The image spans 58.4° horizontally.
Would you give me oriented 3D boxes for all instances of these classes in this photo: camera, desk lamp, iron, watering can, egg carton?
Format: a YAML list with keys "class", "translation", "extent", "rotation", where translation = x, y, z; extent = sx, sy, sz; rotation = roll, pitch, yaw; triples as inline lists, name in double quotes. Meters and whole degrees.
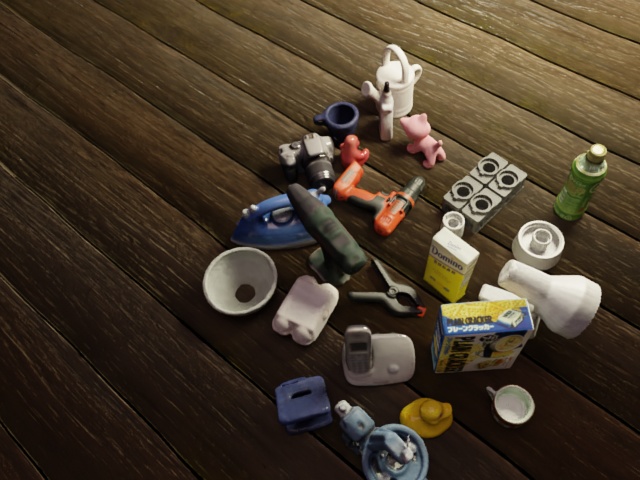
- class: "camera"
  translation: [-0.024, -0.189, 1.428]
  extent: [0.143, 0.101, 0.136]
  rotation: [-15, 59, -4]
- class: "desk lamp"
  translation: [0.419, 0.125, 1.134]
  extent: [0.202, 0.214, 0.118]
  rotation: [20, 63, 16]
- class: "iron"
  translation: [-0.094, -0.058, 1.332]
  extent: [0.258, 0.141, 0.118]
  rotation: [-13, 59, -2]
- class: "watering can"
  translation: [0.190, -0.415, 1.489]
  extent: [0.100, 0.194, 0.173]
  rotation: [31, 67, 21]
- class: "egg carton"
  translation: [-0.030, 0.152, 1.243]
  extent: [0.107, 0.069, 0.150]
  rotation: [21, 63, 17]

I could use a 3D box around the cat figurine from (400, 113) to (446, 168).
- class: "cat figurine"
  translation: [0.259, -0.262, 1.436]
  extent: [0.067, 0.118, 0.127]
  rotation: [-37, 63, -16]

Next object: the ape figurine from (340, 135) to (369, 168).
- class: "ape figurine"
  translation: [0.082, -0.228, 1.447]
  extent: [0.077, 0.092, 0.076]
  rotation: [36, 68, 23]

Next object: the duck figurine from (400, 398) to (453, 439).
- class: "duck figurine"
  translation: [0.206, 0.336, 1.102]
  extent: [0.104, 0.086, 0.077]
  rotation: [-7, 59, 1]

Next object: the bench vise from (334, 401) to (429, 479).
- class: "bench vise"
  translation: [0.100, 0.369, 1.014]
  extent: [0.207, 0.220, 0.121]
  rotation: [22, 64, 17]

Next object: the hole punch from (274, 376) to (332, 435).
- class: "hole punch"
  translation: [-0.036, 0.320, 1.130]
  extent: [0.108, 0.091, 0.101]
  rotation: [-15, 59, -4]

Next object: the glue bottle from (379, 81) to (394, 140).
- class: "glue bottle"
  translation: [0.169, -0.336, 1.456]
  extent: [0.037, 0.173, 0.078]
  rotation: [-3, 59, 4]

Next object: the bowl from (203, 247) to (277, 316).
- class: "bowl"
  translation: [-0.172, 0.104, 1.282]
  extent: [0.167, 0.075, 0.167]
  rotation: [-2, 59, 4]

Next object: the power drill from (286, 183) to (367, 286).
- class: "power drill"
  translation: [0.011, 0.004, 1.246]
  extent: [0.076, 0.209, 0.229]
  rotation: [-37, 63, -16]

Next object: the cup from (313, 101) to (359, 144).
- class: "cup"
  translation: [0.044, -0.295, 1.489]
  extent: [0.117, 0.095, 0.091]
  rotation: [-6, 59, 2]

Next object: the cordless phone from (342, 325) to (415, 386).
- class: "cordless phone"
  translation: [0.114, 0.216, 1.124]
  extent: [0.147, 0.185, 0.094]
  rotation: [-7, 59, 1]
